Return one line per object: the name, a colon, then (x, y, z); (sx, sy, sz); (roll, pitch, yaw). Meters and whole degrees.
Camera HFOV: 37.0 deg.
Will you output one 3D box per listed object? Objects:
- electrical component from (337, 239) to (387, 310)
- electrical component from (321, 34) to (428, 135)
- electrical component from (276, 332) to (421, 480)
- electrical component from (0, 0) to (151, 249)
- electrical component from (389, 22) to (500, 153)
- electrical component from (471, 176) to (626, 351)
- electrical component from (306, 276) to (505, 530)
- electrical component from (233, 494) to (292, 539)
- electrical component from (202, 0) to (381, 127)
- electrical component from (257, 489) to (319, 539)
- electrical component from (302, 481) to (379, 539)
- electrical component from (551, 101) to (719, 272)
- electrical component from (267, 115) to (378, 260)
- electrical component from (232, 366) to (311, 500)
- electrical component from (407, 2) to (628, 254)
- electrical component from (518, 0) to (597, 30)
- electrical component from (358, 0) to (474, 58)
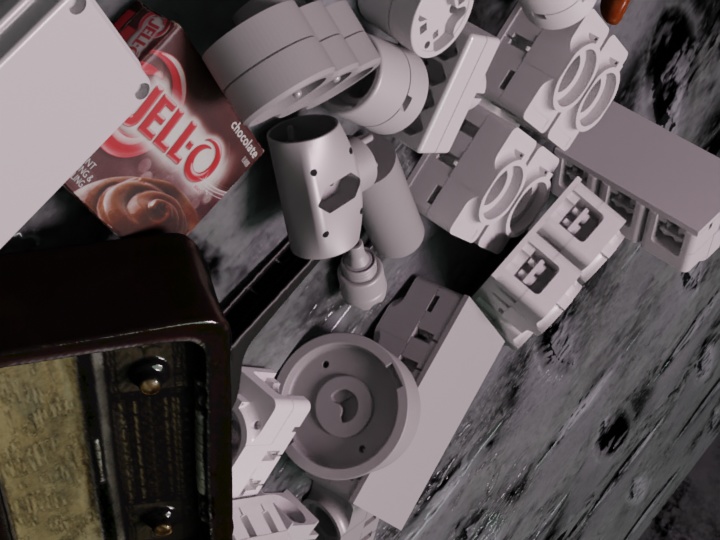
electrical component: (0.000, 0.000, 0.779); (0.035, 0.035, 0.061); (-41, 147, -22)
electrical component: (0.005, -0.112, 0.642); (0.047, 0.055, 0.055); (9, 114, -55)
electrical component: (-0.006, 0.104, 0.815); (0.108, 0.108, 0.060); (-55, 158, 3)
electrical component: (-0.152, -0.070, 0.445); (0.113, 0.057, 0.078); (-48, 152, -10)
electrical component: (0.059, -0.125, 0.715); (0.076, 0.047, 0.083); (-9, 129, -54)
electrical component: (0.152, 0.003, 0.912); (0.105, 0.060, 0.186); (-48, 175, -10)
electrical component: (0.038, 0.110, 0.898); (0.186, 0.060, 0.105); (-60, 148, -10)
electrical component: (-0.125, 0.229, 0.764); (0.150, 0.061, 0.089); (-40, 157, 21)
electrical component: (-0.040, -0.122, 0.548); (0.052, 0.073, 0.138); (-30, -176, 21)
electrical component: (-0.077, 0.222, 0.905); (0.063, 0.042, 0.081); (-54, 152, 8)
electrical component: (-0.017, 0.220, 0.982); (0.056, 0.050, 0.089); (-28, 143, -40)
electrical component: (0.258, -0.074, 0.963); (0.089, 0.150, 0.061); (-38, 148, -26)
electrical component: (-0.016, -0.058, 0.658); (0.079, 0.043, 0.077); (-36, 127, -38)
electrical component: (-0.087, 0.117, 0.761); (0.089, 0.050, 0.056); (-58, 152, 9)
electrical component: (0.121, -0.108, 0.814); (0.186, 0.060, 0.105); (-58, 152, 8)
electrical component: (0.130, -0.200, 0.733); (0.055, 0.055, 0.047); (-54, 148, 1)
electrical component: (0.032, -0.160, 0.634); (0.055, 0.047, 0.055); (-37, 148, -28)
